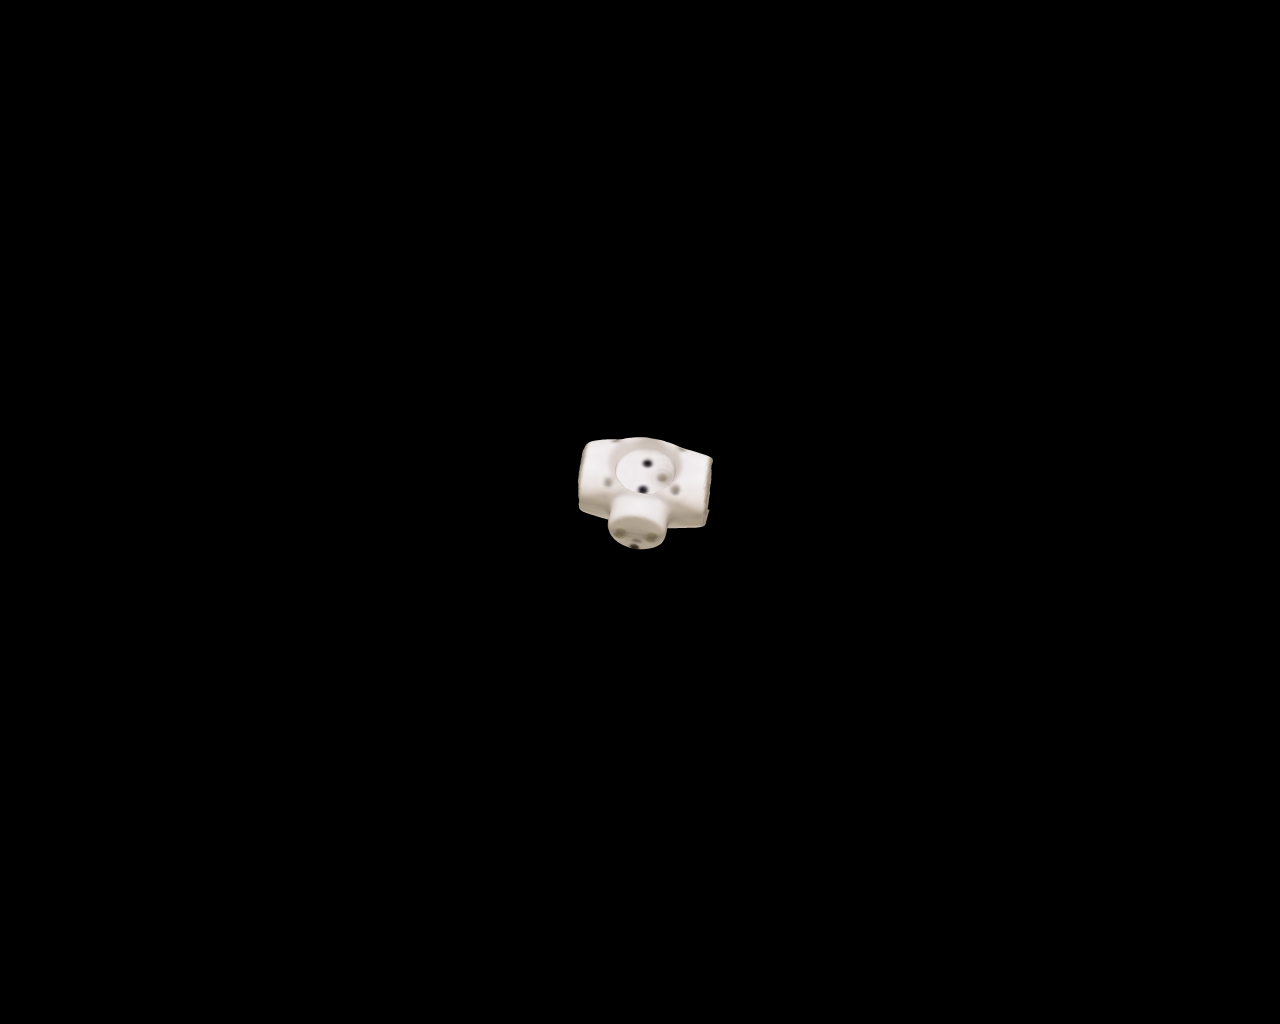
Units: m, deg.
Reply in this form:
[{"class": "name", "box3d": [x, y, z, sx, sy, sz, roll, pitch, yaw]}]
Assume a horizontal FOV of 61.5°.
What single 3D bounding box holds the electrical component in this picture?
[{"class": "electrical component", "box3d": [0.001, -0.003, 0.650, 0.077, 0.079, 0.044, 8, -33, 5]}]
